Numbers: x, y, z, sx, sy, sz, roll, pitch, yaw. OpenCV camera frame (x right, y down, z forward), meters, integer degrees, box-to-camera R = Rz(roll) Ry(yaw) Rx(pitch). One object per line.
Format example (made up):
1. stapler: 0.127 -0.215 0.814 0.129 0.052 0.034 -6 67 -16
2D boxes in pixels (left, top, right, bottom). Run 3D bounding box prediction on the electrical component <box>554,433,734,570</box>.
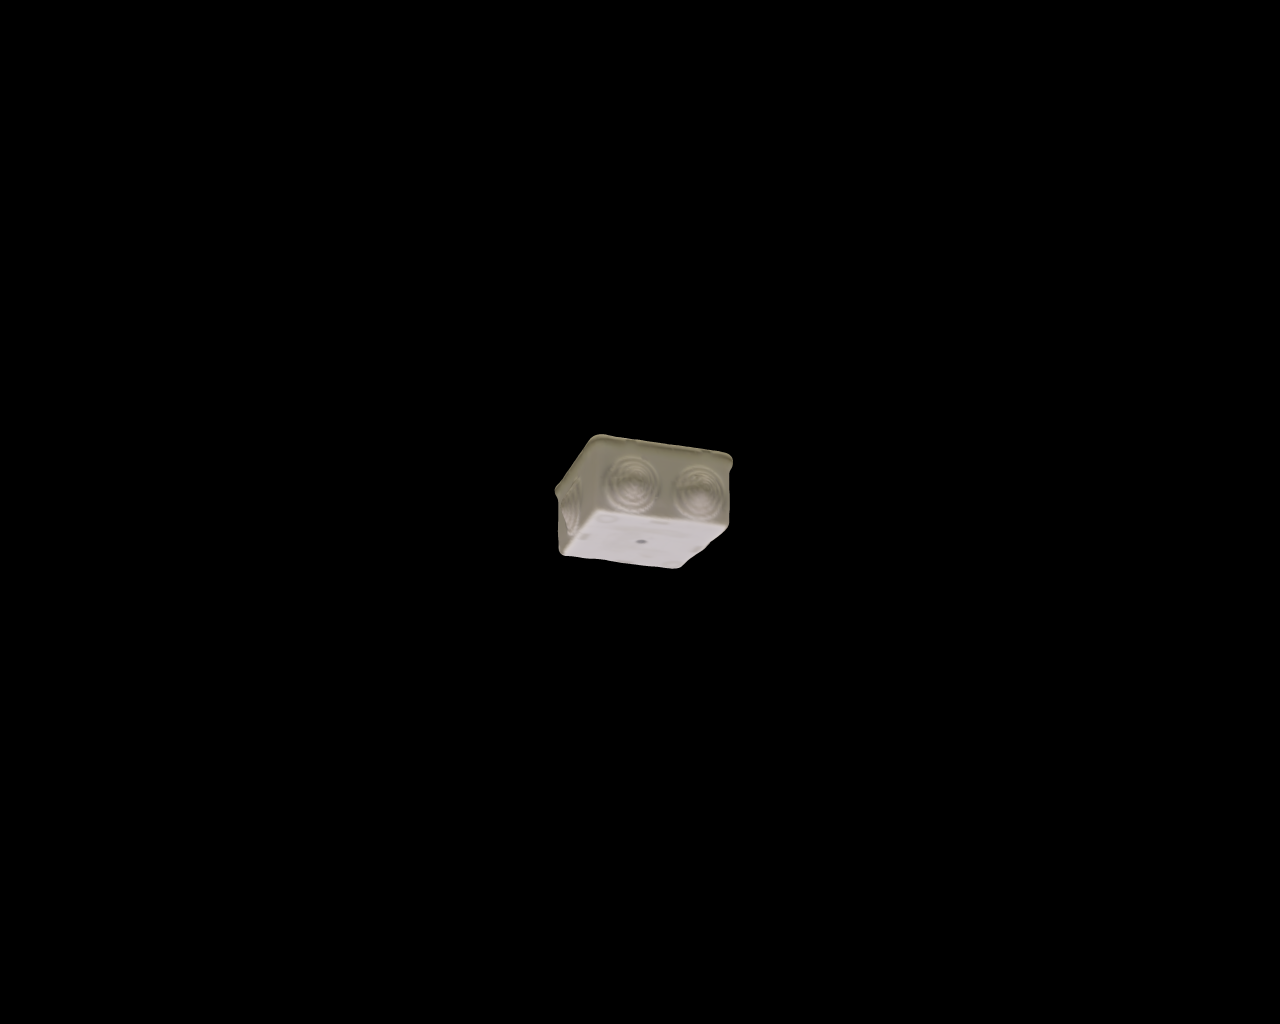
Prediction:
1. electrical component: 0.001 -0.003 0.650 0.100 0.048 0.099 8 -23 -18
